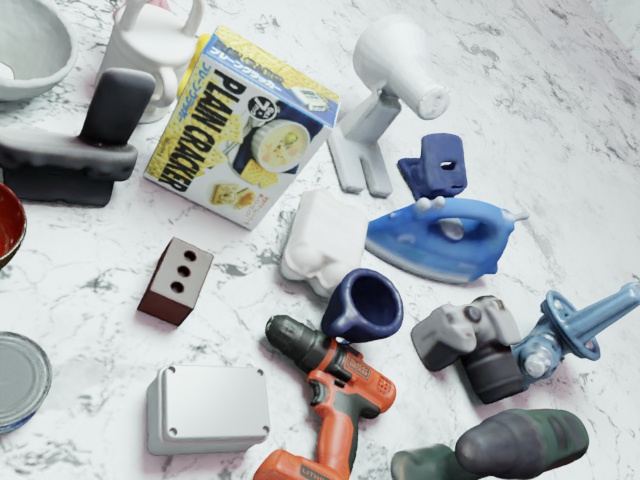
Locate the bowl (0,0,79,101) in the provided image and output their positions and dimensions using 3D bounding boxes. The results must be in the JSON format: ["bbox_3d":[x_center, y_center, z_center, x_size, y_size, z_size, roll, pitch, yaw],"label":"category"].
[{"bbox_3d":[-0.371,-0.218,0.657,0.168,0.074,0.167,19,50,-24],"label":"bowl"}]

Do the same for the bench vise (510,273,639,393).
[{"bbox_3d":[0.376,0.140,0.832,0.121,0.219,0.208,42,45,-3],"label":"bench vise"}]

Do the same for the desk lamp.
[{"bbox_3d":[0.107,-0.210,0.895,0.118,0.213,0.203,4,57,-33],"label":"desk lamp"}]

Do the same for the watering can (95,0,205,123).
[{"bbox_3d":[-0.211,-0.251,0.711,0.173,0.193,0.101,49,45,5],"label":"watering can"}]

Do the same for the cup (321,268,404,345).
[{"bbox_3d":[0.036,0.099,0.706,0.118,0.094,0.091,-30,79,-44],"label":"cup"}]

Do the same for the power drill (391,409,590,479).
[{"bbox_3d":[0.176,0.240,0.626,0.230,0.208,0.075,2,58,-34],"label":"power drill"}]

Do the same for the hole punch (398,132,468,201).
[{"bbox_3d":[0.209,-0.124,0.993,0.109,0.091,0.101,-8,64,-39],"label":"hole punch"}]

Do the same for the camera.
[{"bbox_3d":[0.224,0.154,0.797,0.144,0.100,0.136,-1,60,-36],"label":"camera"}]

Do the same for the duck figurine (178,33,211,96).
[{"bbox_3d":[-0.165,-0.248,0.818,0.078,0.086,0.104,10,54,-30],"label":"duck figurine"}]

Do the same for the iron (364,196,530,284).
[{"bbox_3d":[0.191,-0.021,0.870,0.259,0.141,0.118,9,54,-30],"label":"iron"}]

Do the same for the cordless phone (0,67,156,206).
[{"bbox_3d":[-0.256,-0.122,0.593,0.148,0.184,0.094,-2,61,-36],"label":"cordless phone"}]

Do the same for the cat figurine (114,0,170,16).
[{"bbox_3d":[-0.241,-0.383,0.838,0.067,0.117,0.128,23,49,-20],"label":"cat figurine"}]

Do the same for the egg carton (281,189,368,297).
[{"bbox_3d":[0.007,0.003,0.773,0.107,0.069,0.150,28,47,-17],"label":"egg carton"}]
